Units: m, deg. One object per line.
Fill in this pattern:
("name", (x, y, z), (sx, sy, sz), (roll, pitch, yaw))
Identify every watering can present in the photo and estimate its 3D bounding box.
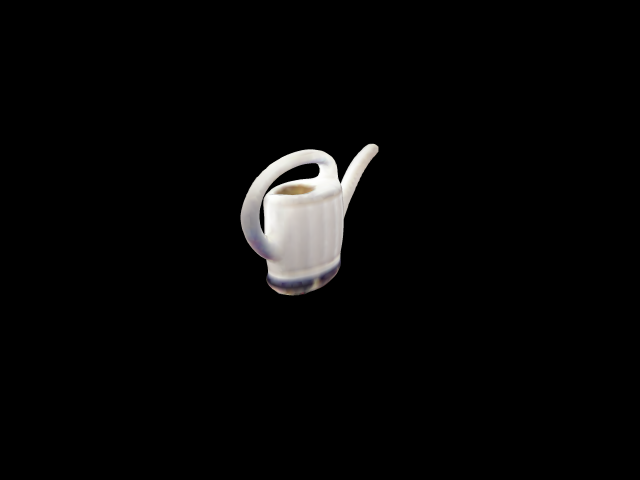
("watering can", (0.003, -0.043, 0.850), (0.104, 0.221, 0.351), (14, 24, 35))
